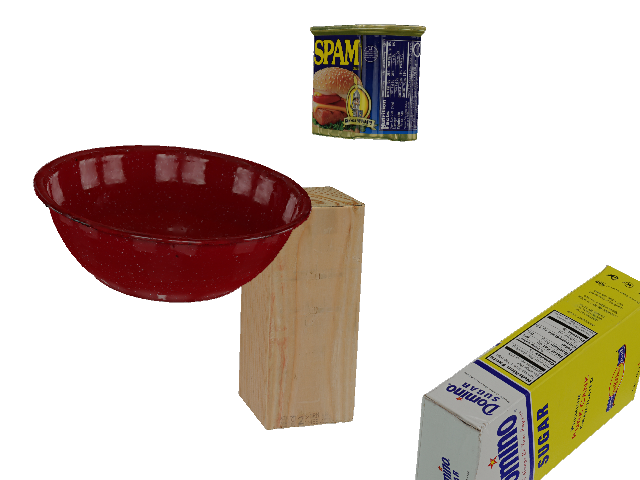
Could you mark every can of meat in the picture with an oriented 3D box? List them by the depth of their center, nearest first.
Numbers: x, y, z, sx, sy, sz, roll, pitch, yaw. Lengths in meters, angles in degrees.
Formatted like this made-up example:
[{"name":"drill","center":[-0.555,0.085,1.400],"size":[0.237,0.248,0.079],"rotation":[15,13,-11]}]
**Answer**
[{"name":"can of meat","center":[0.033,-0.120,0.812],"size":[0.057,0.084,0.102],"rotation":[-4,11,-29]}]

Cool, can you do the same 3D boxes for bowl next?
[{"name":"bowl","center":[-0.088,-0.007,0.632],"size":[0.162,0.055,0.162],"rotation":[7,21,-3]}]

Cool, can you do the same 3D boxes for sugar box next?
[{"name":"sugar box","center":[0.129,0.093,0.628],"size":[0.048,0.093,0.175],"rotation":[29,44,34]}]

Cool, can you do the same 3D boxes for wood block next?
[{"name":"wood block","center":[-0.019,0.060,0.993],"size":[0.090,0.206,0.091],"rotation":[-2,14,-20]}]
